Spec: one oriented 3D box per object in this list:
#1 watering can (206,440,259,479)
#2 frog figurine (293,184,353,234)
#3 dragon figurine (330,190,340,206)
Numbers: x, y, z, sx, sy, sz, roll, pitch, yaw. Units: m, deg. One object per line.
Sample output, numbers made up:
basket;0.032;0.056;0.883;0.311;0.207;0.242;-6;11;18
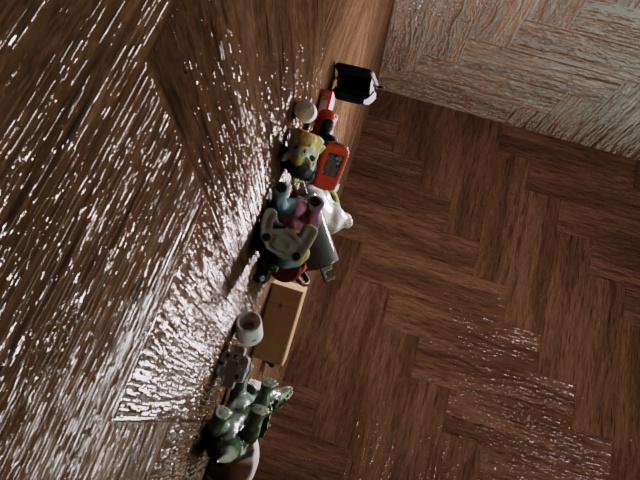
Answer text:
watering can;-0.221;0.595;1.269;0.221;0.104;0.353;91;15;-72
frog figurine;0.004;-0.064;1.279;0.141;0.159;0.119;-69;173;-45
dragon figurine;0.013;-0.179;1.654;0.401;0.122;0.249;105;-13;-53
